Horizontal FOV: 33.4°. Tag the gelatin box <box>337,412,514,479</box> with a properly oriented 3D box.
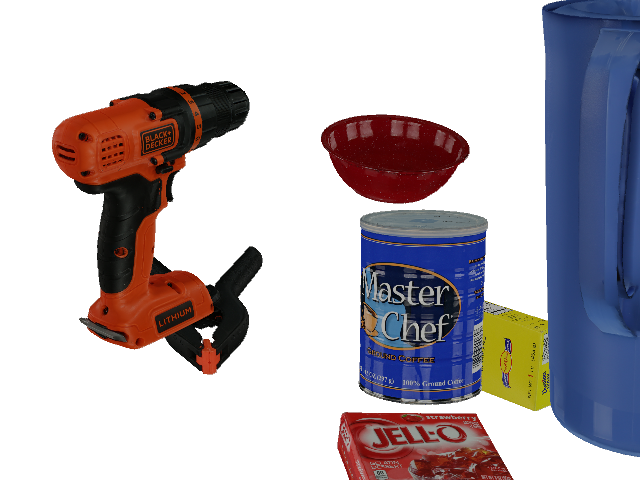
[{"bbox_3d":[0.060,0.131,0.628,0.089,0.030,0.073,3,23,-13],"label":"gelatin box"}]

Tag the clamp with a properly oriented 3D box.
[{"bbox_3d":[-0.118,0.059,0.994,0.120,0.039,0.171,-5,31,4],"label":"clamp"}]

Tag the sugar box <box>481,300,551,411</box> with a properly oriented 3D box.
[{"bbox_3d":[0.181,0.116,1.185,0.177,0.093,0.048,15,19,43],"label":"sugar box"}]

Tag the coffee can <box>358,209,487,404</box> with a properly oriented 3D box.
[{"bbox_3d":[0.083,0.051,0.870,0.103,0.140,0.103,0,10,0],"label":"coffee can"}]

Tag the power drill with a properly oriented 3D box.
[{"bbox_3d":[-0.122,-0.024,0.822,0.057,0.188,0.184,17,27,36],"label":"power drill"}]

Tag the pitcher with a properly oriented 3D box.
[{"bbox_3d":[0.177,-0.008,0.569,0.149,0.243,0.145,-5,18,-12],"label":"pitcher"}]

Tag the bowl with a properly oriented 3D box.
[{"bbox_3d":[0.079,-0.084,1.167,0.162,0.055,0.162,3,28,-2],"label":"bowl"}]
